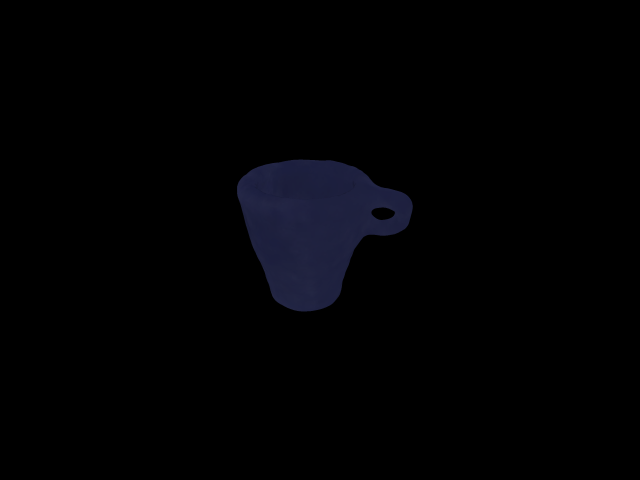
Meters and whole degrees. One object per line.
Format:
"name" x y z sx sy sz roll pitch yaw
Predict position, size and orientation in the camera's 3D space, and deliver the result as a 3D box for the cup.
"cup" 0.004 0.001 0.400 0.117 0.095 0.092 6 28 12
